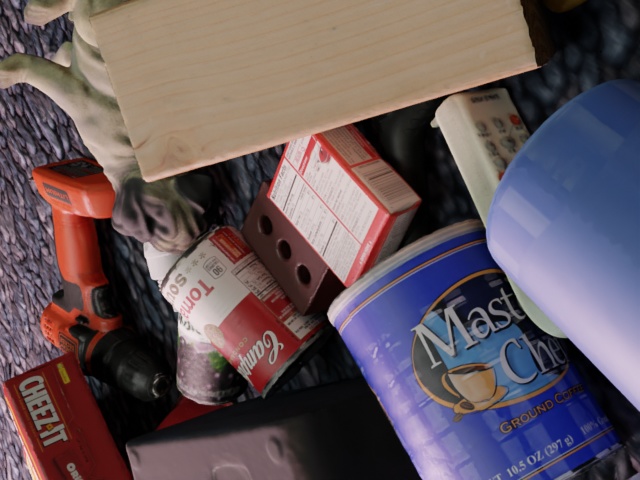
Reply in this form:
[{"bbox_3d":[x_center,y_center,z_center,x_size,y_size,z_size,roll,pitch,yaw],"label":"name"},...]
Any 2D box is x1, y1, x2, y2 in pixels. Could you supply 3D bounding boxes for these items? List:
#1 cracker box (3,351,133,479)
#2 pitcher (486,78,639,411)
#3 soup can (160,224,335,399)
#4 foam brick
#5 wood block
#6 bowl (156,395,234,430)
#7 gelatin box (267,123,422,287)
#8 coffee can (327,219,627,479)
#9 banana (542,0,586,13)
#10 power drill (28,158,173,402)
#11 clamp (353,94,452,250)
[{"bbox_3d":[-0.211,0.212,0.938,0.164,0.072,0.214,60,160,17],"label":"cracker box"},{"bbox_3d":[0.190,0.031,0.428,0.243,0.149,0.145,47,149,34],"label":"pitcher"},{"bbox_3d":[-0.048,0.047,0.714,0.102,0.068,0.069,44,134,10],"label":"soup can"},{"bbox_3d":[-0.005,0.001,0.691,0.078,0.051,0.053,51,136,25],"label":"foam brick"},{"bbox_3d":[0.004,-0.104,0.540,0.206,0.090,0.091,-14,99,21],"label":"wood block"},{"bbox_3d":[-0.098,0.205,0.868,0.162,0.055,0.162,19,116,44],"label":"bowl"},{"bbox_3d":[0.013,-0.026,0.629,0.089,0.030,0.073,50,142,24],"label":"gelatin box"},{"bbox_3d":[0.082,0.075,0.575,0.140,0.102,0.103,60,139,16],"label":"coffee can"},{"bbox_3d":[0.169,-0.146,0.450,0.198,0.037,0.069,-1,101,50],"label":"banana"},{"bbox_3d":[-0.189,0.033,0.913,0.185,0.057,0.188,21,117,45],"label":"power drill"},{"bbox_3d":[0.032,-0.086,0.630,0.120,0.039,0.171,30,123,32],"label":"clamp"}]
